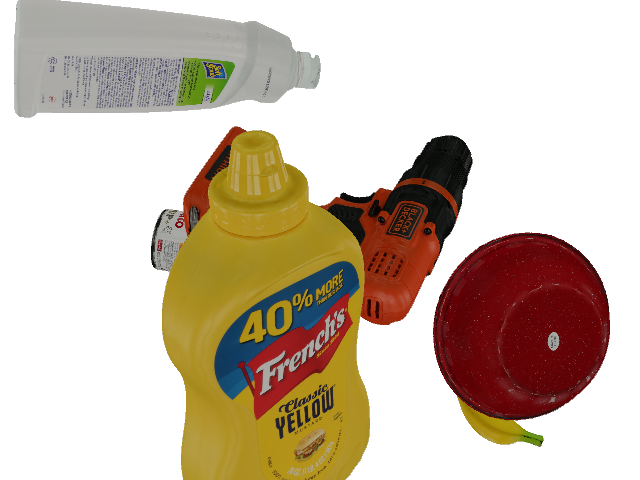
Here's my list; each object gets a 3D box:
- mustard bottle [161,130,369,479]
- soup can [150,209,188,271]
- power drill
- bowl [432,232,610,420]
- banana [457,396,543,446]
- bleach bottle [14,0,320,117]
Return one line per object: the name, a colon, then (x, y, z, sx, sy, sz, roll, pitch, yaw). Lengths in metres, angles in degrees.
mustard bottle: (-0.023, 0.039, 0.474, 0.096, 0.192, 0.058, -25, 41, -29)
soup can: (-0.122, 0.007, 1.136, 0.102, 0.068, 0.068, 10, 2, 9)
power drill: (0.007, -0.030, 0.792, 0.188, 0.057, 0.184, 13, 45, 18)
bowl: (0.177, 0.076, 0.874, 0.162, 0.162, 0.055, 0, 7, -15)
banana: (0.190, 0.181, 1.233, 0.069, 0.037, 0.198, 10, 24, -15)
bleach bottle: (-0.126, -0.145, 0.897, 0.250, 0.068, 0.103, 2, -32, -14)
